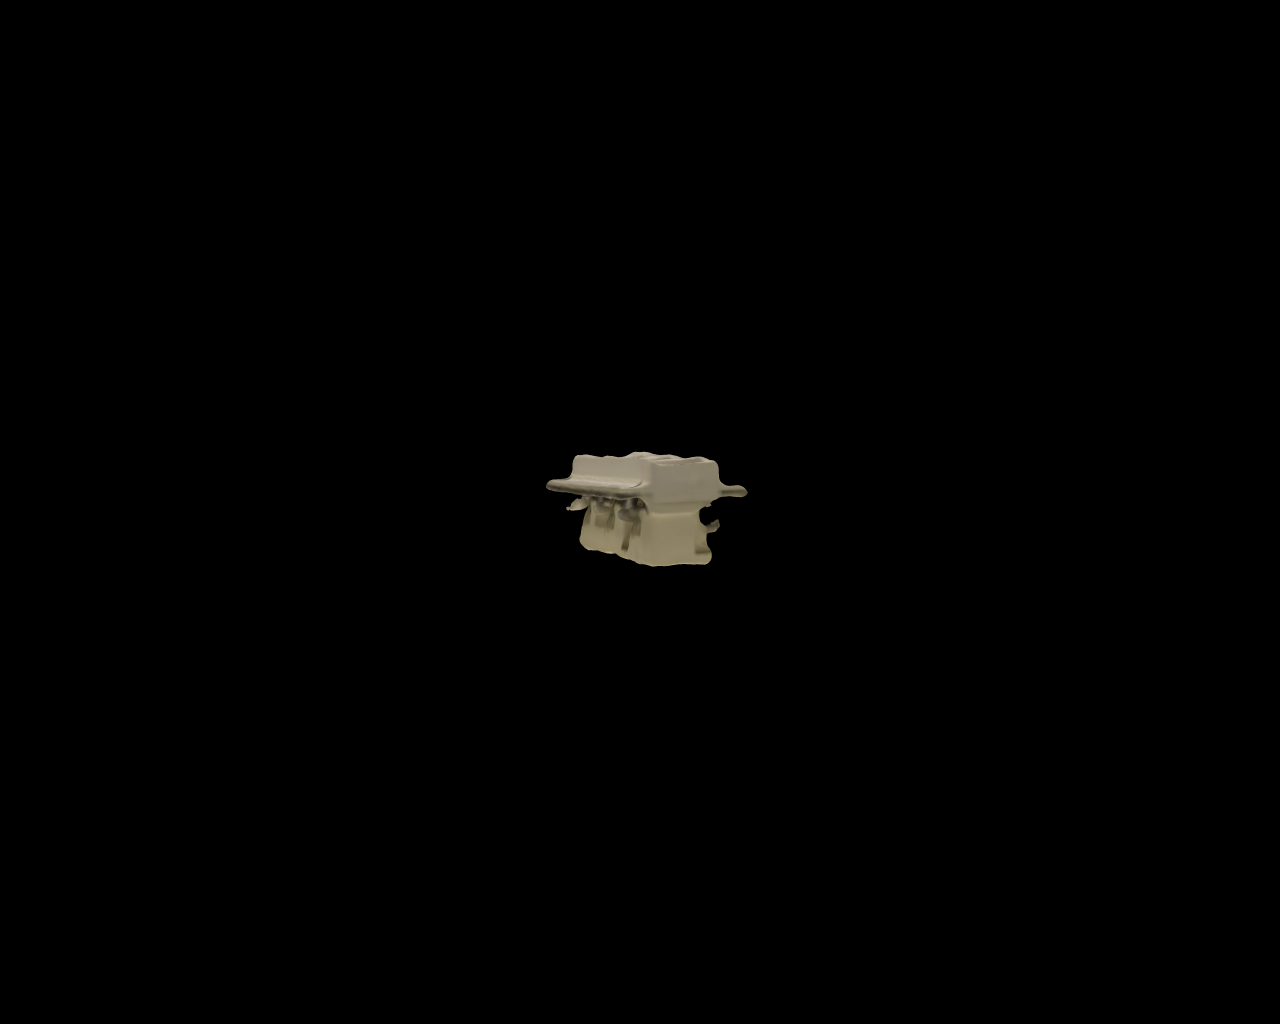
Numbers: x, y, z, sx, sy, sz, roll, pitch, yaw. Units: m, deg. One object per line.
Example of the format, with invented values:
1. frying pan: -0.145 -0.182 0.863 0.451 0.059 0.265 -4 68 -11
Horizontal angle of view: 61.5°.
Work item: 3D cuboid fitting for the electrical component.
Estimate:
1. electrical component: 0.001 -0.003 0.650 0.079 0.063 0.121 -2 5 -24
